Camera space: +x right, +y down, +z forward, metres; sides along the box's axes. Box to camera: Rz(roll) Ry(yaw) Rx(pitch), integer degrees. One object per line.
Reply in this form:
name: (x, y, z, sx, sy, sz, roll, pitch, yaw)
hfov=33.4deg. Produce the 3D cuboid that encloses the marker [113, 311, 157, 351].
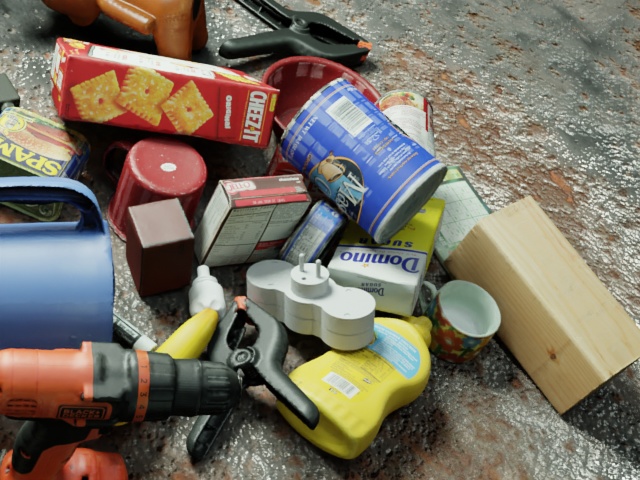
marker: (-0.203, 0.068, 0.989, 0.121, 0.020, 0.020, 37, 45, 9)

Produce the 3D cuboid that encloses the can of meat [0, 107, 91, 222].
can of meat: (-0.287, -0.077, 1.053, 0.102, 0.058, 0.084, 24, 42, -5)

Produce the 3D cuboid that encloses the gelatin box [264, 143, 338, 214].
gelatin box: (-0.015, -0.062, 1.155, 0.089, 0.073, 0.030, 10, 48, -18)

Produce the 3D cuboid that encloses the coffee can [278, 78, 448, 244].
coffee can: (0.043, -0.080, 1.074, 0.140, 0.103, 0.102, 43, 46, 12)

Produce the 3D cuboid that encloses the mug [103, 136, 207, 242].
mug: (-0.170, -0.056, 1.071, 0.117, 0.082, 0.093, 40, 46, 12)

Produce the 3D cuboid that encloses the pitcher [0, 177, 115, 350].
pitcher: (-0.292, 0.037, 0.881, 0.242, 0.145, 0.149, 1, 70, -17)

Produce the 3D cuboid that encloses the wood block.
wood block: (0.239, 0.068, 1.134, 0.090, 0.091, 0.206, -24, 70, -35)

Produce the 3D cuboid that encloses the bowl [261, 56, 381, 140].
bowl: (0.000, -0.141, 1.245, 0.162, 0.055, 0.162, 13, 47, -15)

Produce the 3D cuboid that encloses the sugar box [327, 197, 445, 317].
sugar box: (0.071, 0.006, 1.123, 0.093, 0.048, 0.176, 12, 32, 10)

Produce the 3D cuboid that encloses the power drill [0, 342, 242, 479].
power drill: (-0.167, 0.146, 0.818, 0.184, 0.188, 0.057, 6, 47, -19)

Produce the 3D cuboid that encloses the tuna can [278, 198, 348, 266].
tuna can: (-0.007, 0.001, 1.094, 0.034, 0.086, 0.086, 34, 45, 5)

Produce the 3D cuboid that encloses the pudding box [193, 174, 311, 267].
pudding box: (-0.071, -0.018, 1.061, 0.089, 0.114, 0.039, -5, 58, -29)

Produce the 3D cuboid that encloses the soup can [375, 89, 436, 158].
soup can: (0.092, -0.106, 1.172, 0.068, 0.069, 0.102, 14, 49, -14)

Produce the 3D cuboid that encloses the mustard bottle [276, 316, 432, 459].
mustard bottle: (0.051, 0.126, 1.029, 0.096, 0.058, 0.191, 31, 43, 24)

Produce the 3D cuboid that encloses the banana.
banana: (-0.146, 0.116, 0.928, 0.037, 0.070, 0.197, 36, 24, 11)

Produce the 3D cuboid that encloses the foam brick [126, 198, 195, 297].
foam brick: (-0.153, 0.007, 1.020, 0.052, 0.078, 0.051, -12, 54, -22)

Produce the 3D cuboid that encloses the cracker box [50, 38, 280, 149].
cracker box: (-0.169, -0.153, 1.117, 0.213, 0.072, 0.164, 8, 13, -20)

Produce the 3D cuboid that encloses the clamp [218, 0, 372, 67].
clamp: (-0.037, -0.271, 1.356, 0.209, 0.036, 0.164, 7, 47, -22)

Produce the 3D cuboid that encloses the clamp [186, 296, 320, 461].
clamp: (-0.055, 0.119, 0.970, 0.120, 0.039, 0.171, -6, 47, 10)
